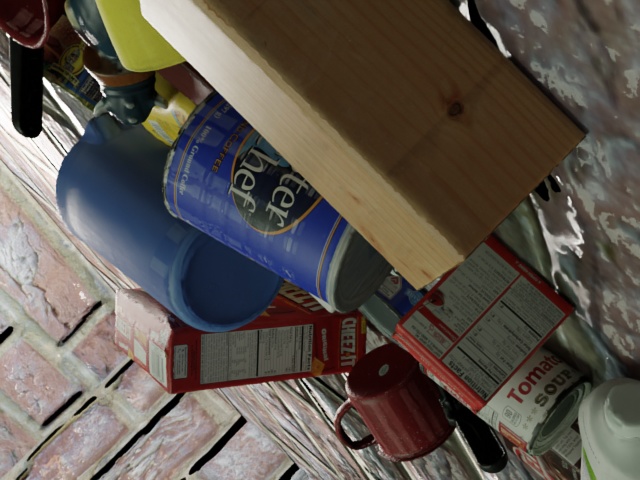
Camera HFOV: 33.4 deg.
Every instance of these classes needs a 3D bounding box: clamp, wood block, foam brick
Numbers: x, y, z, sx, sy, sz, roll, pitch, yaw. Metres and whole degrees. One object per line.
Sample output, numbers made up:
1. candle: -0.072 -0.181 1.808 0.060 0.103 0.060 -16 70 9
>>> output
1. clamp: 0.118 0.131 0.913 0.171 0.039 0.120 86 165 -87
2. clamp: -0.237 -0.197 0.870 0.210 0.165 0.036 49 -163 24
3. wood block: 0.014 -0.084 0.526 0.206 0.090 0.090 45 166 2
4. foam brick: -0.079 -0.129 0.749 0.078 0.053 0.051 41 165 21

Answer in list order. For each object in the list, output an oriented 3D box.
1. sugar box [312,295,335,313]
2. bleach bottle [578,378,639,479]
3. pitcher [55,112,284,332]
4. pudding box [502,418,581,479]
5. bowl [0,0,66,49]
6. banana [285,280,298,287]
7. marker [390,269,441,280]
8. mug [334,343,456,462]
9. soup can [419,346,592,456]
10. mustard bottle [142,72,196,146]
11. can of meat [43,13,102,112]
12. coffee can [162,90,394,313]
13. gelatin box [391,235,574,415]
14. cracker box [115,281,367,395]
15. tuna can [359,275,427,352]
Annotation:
1. sugar box: -0.006 0.001 0.928 0.093 0.048 0.176 43 170 10
2. bleach bottle: 0.208 0.167 0.699 0.250 0.068 0.102 67 -176 -54
3. pitcher: -0.128 -0.005 0.944 0.149 0.145 0.243 20 -171 -38
4. pudding box: 0.184 0.161 0.841 0.090 0.039 0.113 37 164 33
5. bowl: -0.227 -0.225 0.786 0.162 0.055 0.162 40 151 27
6. banana: -0.062 -0.019 1.061 0.197 0.037 0.070 47 150 -9
7. marker: 0.070 0.020 0.812 0.020 0.020 0.121 49 166 -13
8. mug: 0.067 0.160 1.035 0.081 0.117 0.093 58 -176 -26
9. soup can: 0.130 0.096 0.753 0.102 0.068 0.068 37 164 29
10. mustard bottle: -0.081 -0.091 0.850 0.192 0.058 0.096 28 163 52
11. can of meat: -0.202 -0.167 0.907 0.102 0.084 0.057 36 -178 34
12. coffee can: -0.018 -0.029 0.706 0.140 0.102 0.103 29 161 22
13. gelatin box: 0.101 0.052 0.664 0.073 0.089 0.030 42 166 13
14. cracker box: -0.083 0.090 1.089 0.164 0.213 0.072 22 113 59
15. tuna can: 0.063 0.054 0.900 0.086 0.033 0.086 42 166 13
